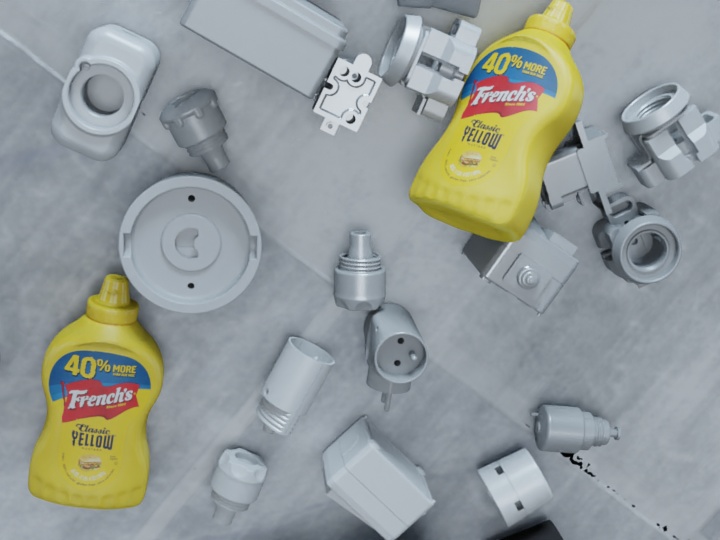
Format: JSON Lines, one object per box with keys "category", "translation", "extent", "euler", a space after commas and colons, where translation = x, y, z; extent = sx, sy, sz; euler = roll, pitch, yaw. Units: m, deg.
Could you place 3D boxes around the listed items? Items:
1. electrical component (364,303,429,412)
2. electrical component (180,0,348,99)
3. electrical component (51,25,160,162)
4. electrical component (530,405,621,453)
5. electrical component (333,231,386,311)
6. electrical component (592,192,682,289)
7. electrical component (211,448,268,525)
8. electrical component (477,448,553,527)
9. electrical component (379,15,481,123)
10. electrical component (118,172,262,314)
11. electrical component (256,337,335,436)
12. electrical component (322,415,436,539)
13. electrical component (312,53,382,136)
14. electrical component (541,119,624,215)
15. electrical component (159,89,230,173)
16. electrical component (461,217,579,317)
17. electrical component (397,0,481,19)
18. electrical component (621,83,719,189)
{"category": "electrical component", "translation": [0.026, 0.076, 0.883], "extent": [0.043, 0.077, 0.079], "euler": [6, 105, -8]}
{"category": "electrical component", "translation": [-0.069, -0.180, 0.786], "extent": [0.109, 0.108, 0.056], "euler": [28, 103, -13]}
{"category": "electrical component", "translation": [-0.192, -0.133, 0.811], "extent": [0.054, 0.059, 0.095], "euler": [24, 101, -12]}
{"category": "electrical component", "translation": [0.188, 0.140, 0.937], "extent": [0.078, 0.040, 0.040], "euler": [5, 105, -8]}
{"category": "electrical component", "translation": [0.000, 0.000, 0.877], "extent": [0.043, 0.043, 0.062], "euler": [-1, 103, -6]}
{"category": "electrical component", "translation": [0.231, -0.021, 0.889], "extent": [0.058, 0.057, 0.078], "euler": [-25, 106, 1]}
{"category": "electrical component", "translation": [-0.107, 0.187, 0.917], "extent": [0.043, 0.043, 0.062], "euler": [20, 103, -11]}
{"category": "electrical component", "translation": [0.136, 0.188, 0.938], "extent": [0.047, 0.055, 0.055], "euler": [-28, 106, -1]}
{"category": "electrical component", "translation": [0.050, -0.161, 0.831], "extent": [0.057, 0.058, 0.078], "euler": [21, 102, -14]}
{"category": "electrical component", "translation": [-0.132, -0.026, 0.846], "extent": [0.108, 0.060, 0.108], "euler": [-2, 105, -6]}
{"category": "electrical component", "translation": [-0.059, 0.101, 0.898], "extent": [0.043, 0.043, 0.081], "euler": [26, 101, -12]}
{"category": "electrical component", "translation": [0.017, 0.185, 0.920], "extent": [0.061, 0.061, 0.096], "euler": [-43, 105, 6]}
{"category": "electrical component", "translation": [-0.012, -0.138, 0.831], "extent": [0.048, 0.055, 0.066], "euler": [24, 101, -12]}
{"category": "electrical component", "translation": [0.173, -0.081, 0.875], "extent": [0.064, 0.042, 0.081], "euler": [-22, 106, 4]}
{"category": "electrical component", "translation": [-0.123, -0.106, 0.835], "extent": [0.048, 0.048, 0.062], "euler": [-26, 114, 1]}
{"category": "electrical component", "translation": [0.130, -0.012, 0.860], "extent": [0.062, 0.096, 0.061], "euler": [32, 99, -14]}
{"category": "electrical component", "translation": [0.059, -0.218, 0.825], "extent": [0.065, 0.044, 0.044], "euler": [4, 105, -2]}
{"category": "electrical component", "translation": [0.247, -0.112, 0.866], "extent": [0.078, 0.058, 0.057], "euler": [-36, 109, 4]}
